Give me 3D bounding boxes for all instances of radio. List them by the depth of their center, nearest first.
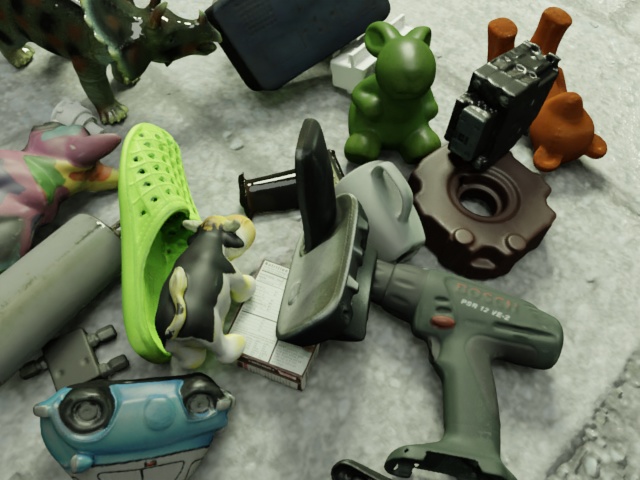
[{"bbox_3d":[-0.026,-0.306,0.723,0.229,0.131,0.073,-35,25,-7],"label":"radio"}]

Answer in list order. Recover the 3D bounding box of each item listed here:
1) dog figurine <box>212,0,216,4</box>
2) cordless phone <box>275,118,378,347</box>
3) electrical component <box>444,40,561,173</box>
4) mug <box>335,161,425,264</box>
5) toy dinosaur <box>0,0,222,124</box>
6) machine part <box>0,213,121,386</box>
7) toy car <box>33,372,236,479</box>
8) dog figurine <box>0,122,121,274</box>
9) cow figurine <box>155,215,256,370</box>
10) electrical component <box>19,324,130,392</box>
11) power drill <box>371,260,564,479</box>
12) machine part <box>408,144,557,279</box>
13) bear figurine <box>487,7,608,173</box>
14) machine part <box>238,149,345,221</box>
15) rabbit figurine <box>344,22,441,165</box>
[{"bbox_3d":[-0.055,-0.364,0.824,0.190,0.121,0.172,12,27,-30],"label":"dog figurine"},{"bbox_3d":[-0.002,-0.001,0.475,0.089,0.184,0.146,5,54,12],"label":"cordless phone"},{"bbox_3d":[0.203,-0.147,0.614,0.134,0.114,0.058,-36,61,-26],"label":"electrical component"},{"bbox_3d":[0.074,-0.030,0.601,0.081,0.109,0.107,-22,72,-34],"label":"mug"},{"bbox_3d":[-0.332,-0.284,0.676,0.405,0.192,0.131,25,57,10],"label":"toy dinosaur"},{"bbox_3d":[-0.270,0.052,0.519,0.079,0.079,0.243,26,51,12],"label":"machine part"},{"bbox_3d":[-0.155,0.169,0.461,0.162,0.109,0.103,1,80,-17],"label":"toy car"},{"bbox_3d":[-0.309,-0.040,0.573,0.219,0.108,0.192,-22,61,-20],"label":"dog figurine"},{"bbox_3d":[-0.109,0.030,0.513,0.068,0.098,0.167,-6,54,17],"label":"cow figurine"},{"bbox_3d":[-0.239,0.122,0.522,0.094,0.021,0.063,-23,62,-19],"label":"electrical component"},{"bbox_3d":[0.113,0.123,0.523,0.232,0.085,0.207,12,50,6],"label":"power drill"},{"bbox_3d":[0.188,-0.043,0.642,0.179,0.056,0.179,2,56,-4],"label":"machine part"},{"bbox_3d":[0.299,-0.194,0.709,0.120,0.131,0.196,-13,53,-6],"label":"bear figurine"},{"bbox_3d":[-0.032,-0.068,0.653,0.139,0.039,0.084,-17,69,-17],"label":"machine part"},{"bbox_3d":[0.100,-0.183,0.641,0.121,0.170,0.159,6,74,-3],"label":"rabbit figurine"}]
